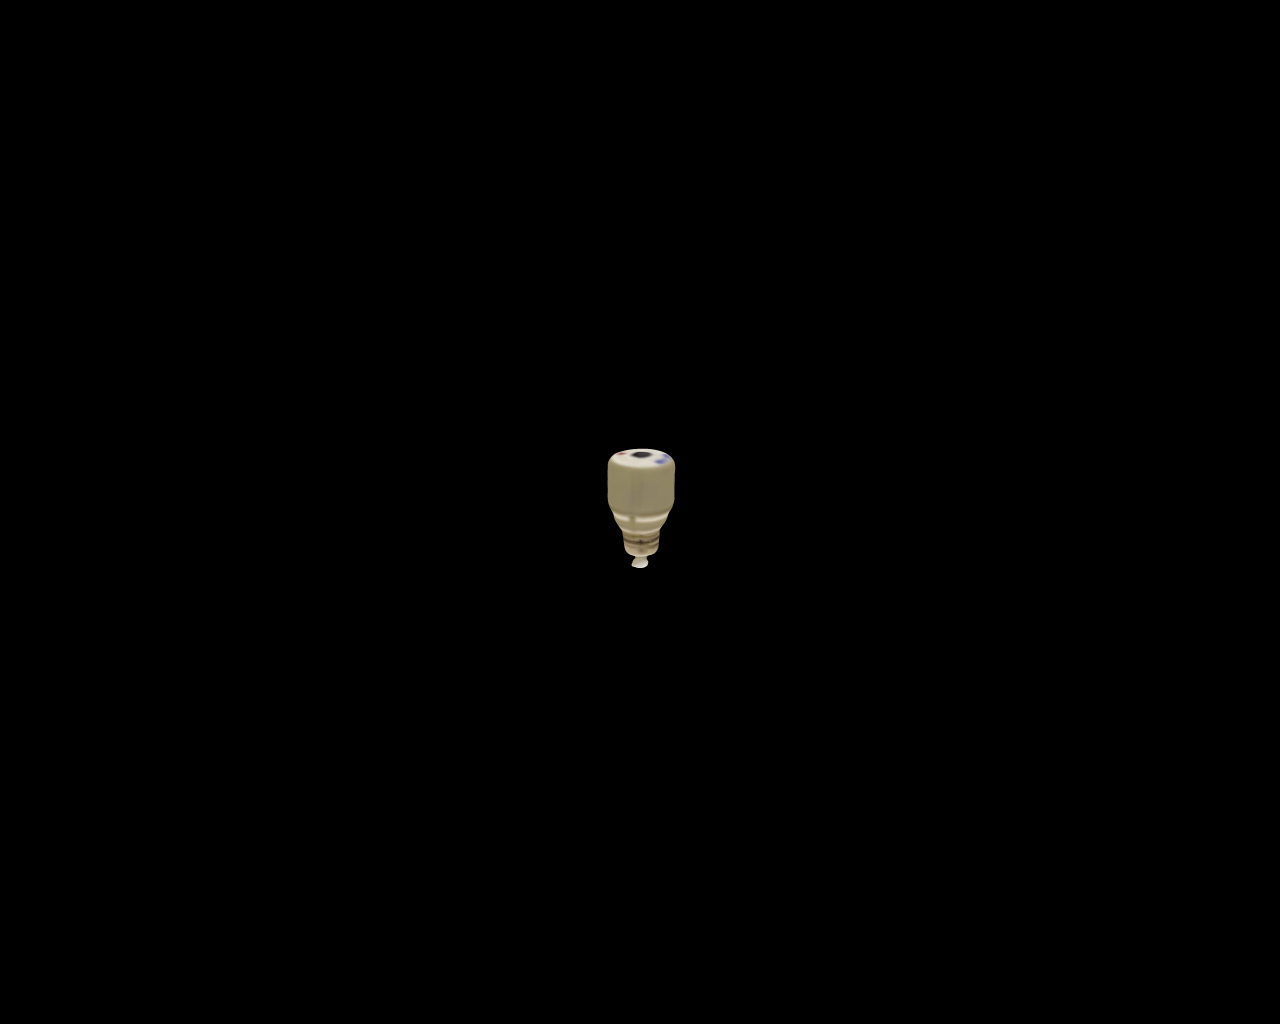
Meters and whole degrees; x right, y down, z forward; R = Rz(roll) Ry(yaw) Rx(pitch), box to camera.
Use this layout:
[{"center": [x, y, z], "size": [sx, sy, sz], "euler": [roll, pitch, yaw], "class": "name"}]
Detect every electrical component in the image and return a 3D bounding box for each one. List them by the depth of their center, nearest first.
[{"center": [0.001, -0.003, 0.650], "size": [0.040, 0.078, 0.040], "euler": [0, 20, 0], "class": "electrical component"}]
